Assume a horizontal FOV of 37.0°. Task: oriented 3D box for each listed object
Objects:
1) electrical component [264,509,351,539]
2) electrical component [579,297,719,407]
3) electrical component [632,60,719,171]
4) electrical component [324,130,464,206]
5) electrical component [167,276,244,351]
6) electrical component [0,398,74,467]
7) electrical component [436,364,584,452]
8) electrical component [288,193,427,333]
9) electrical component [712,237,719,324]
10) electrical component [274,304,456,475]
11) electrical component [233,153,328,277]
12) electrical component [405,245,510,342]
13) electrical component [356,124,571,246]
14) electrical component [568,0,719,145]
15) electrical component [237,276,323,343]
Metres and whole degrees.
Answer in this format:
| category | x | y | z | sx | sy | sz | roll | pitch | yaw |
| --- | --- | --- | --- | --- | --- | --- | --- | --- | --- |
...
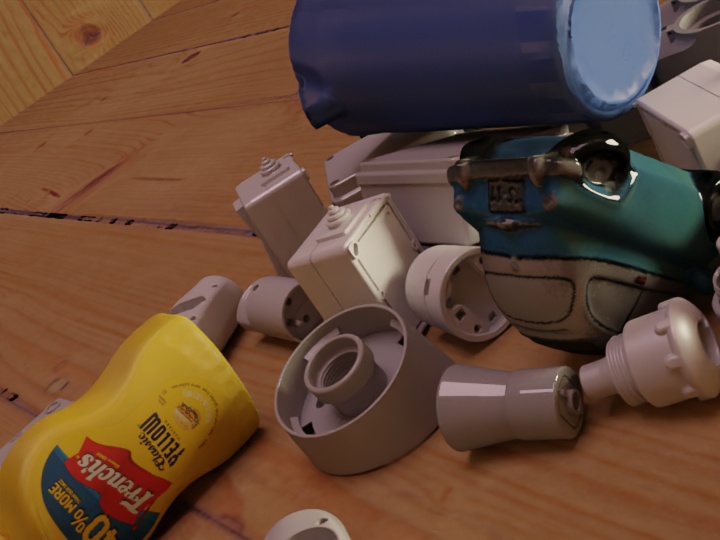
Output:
| category | x | y | z | sx | sy | sz | roll | pitch | yaw |
| --- | --- | --- | --- | --- | --- | --- | --- | --- | --- |
| electrical component | -0.031 | 0.154 | 0.477 | 0.079 | 0.044 | 0.077 | -33 | 23 | -4 |
| electrical component | 0.133 | 0.043 | 0.499 | 0.062 | 0.048 | 0.048 | -25 | 23 | 32 |
| electrical component | 0.209 | -0.080 | 0.628 | 0.061 | 0.061 | 0.096 | -30 | 23 | 4 |
| electrical component | 0.033 | -0.077 | 0.842 | 0.113 | 0.057 | 0.078 | -28 | 23 | 7 |
| electrical component | -0.133 | 0.048 | 0.812 | 0.079 | 0.043 | 0.077 | -18 | 26 | 30 |
| electrical component | -0.204 | 0.134 | 0.721 | 0.100 | 0.048 | 0.100 | -45 | 27 | -28 |
| electrical component | 0.076 | 0.066 | 0.527 | 0.065 | 0.044 | 0.044 | -8 | 32 | 34 |
| electrical component | 0.000 | 0.000 | 0.679 | 0.061 | 0.096 | 0.061 | -15 | 28 | 41 |
| electrical component | 0.179 | 0.010 | 0.484 | 0.048 | 0.062 | 0.048 | -26 | 24 | 12 |
| electrical component | 0.003 | 0.069 | 0.610 | 0.099 | 0.064 | 0.099 | -27 | 36 | 22 |
| electrical component | -0.058 | -0.042 | 0.832 | 0.061 | 0.096 | 0.061 | -33 | 23 | -1 |
| electrical component | 0.059 | 0.012 | 0.638 | 0.055 | 0.055 | 0.047 | -39 | 21 | -17 |
| electrical component | 0.073 | -0.057 | 0.715 | 0.109 | 0.056 | 0.109 | -20 | 14 | -33 |
| electrical component | 0.213 | -0.148 | 0.760 | 0.186 | 0.060 | 0.105 | -18 | 27 | 29 |
| electrical component | -0.057 | 0.026 | 0.764 | 0.043 | 0.043 | 0.081 | -43 | 26 | -24 |
